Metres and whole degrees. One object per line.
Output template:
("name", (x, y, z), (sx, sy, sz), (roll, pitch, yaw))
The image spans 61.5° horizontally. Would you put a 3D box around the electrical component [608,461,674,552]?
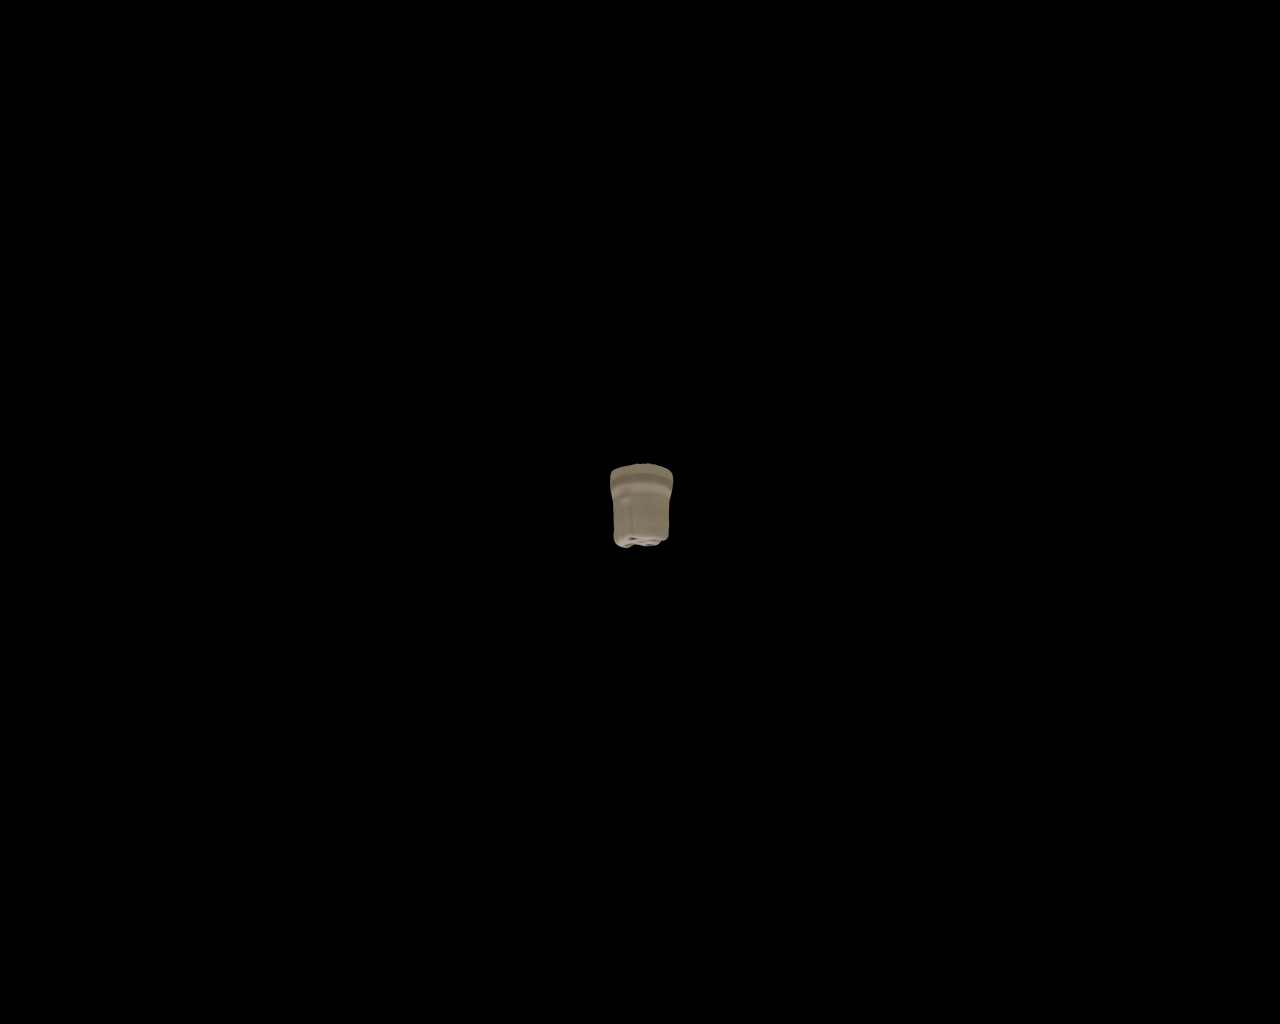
("electrical component", (0.001, -0.003, 0.650), (0.040, 0.046, 0.040), (0, -19, 0))
